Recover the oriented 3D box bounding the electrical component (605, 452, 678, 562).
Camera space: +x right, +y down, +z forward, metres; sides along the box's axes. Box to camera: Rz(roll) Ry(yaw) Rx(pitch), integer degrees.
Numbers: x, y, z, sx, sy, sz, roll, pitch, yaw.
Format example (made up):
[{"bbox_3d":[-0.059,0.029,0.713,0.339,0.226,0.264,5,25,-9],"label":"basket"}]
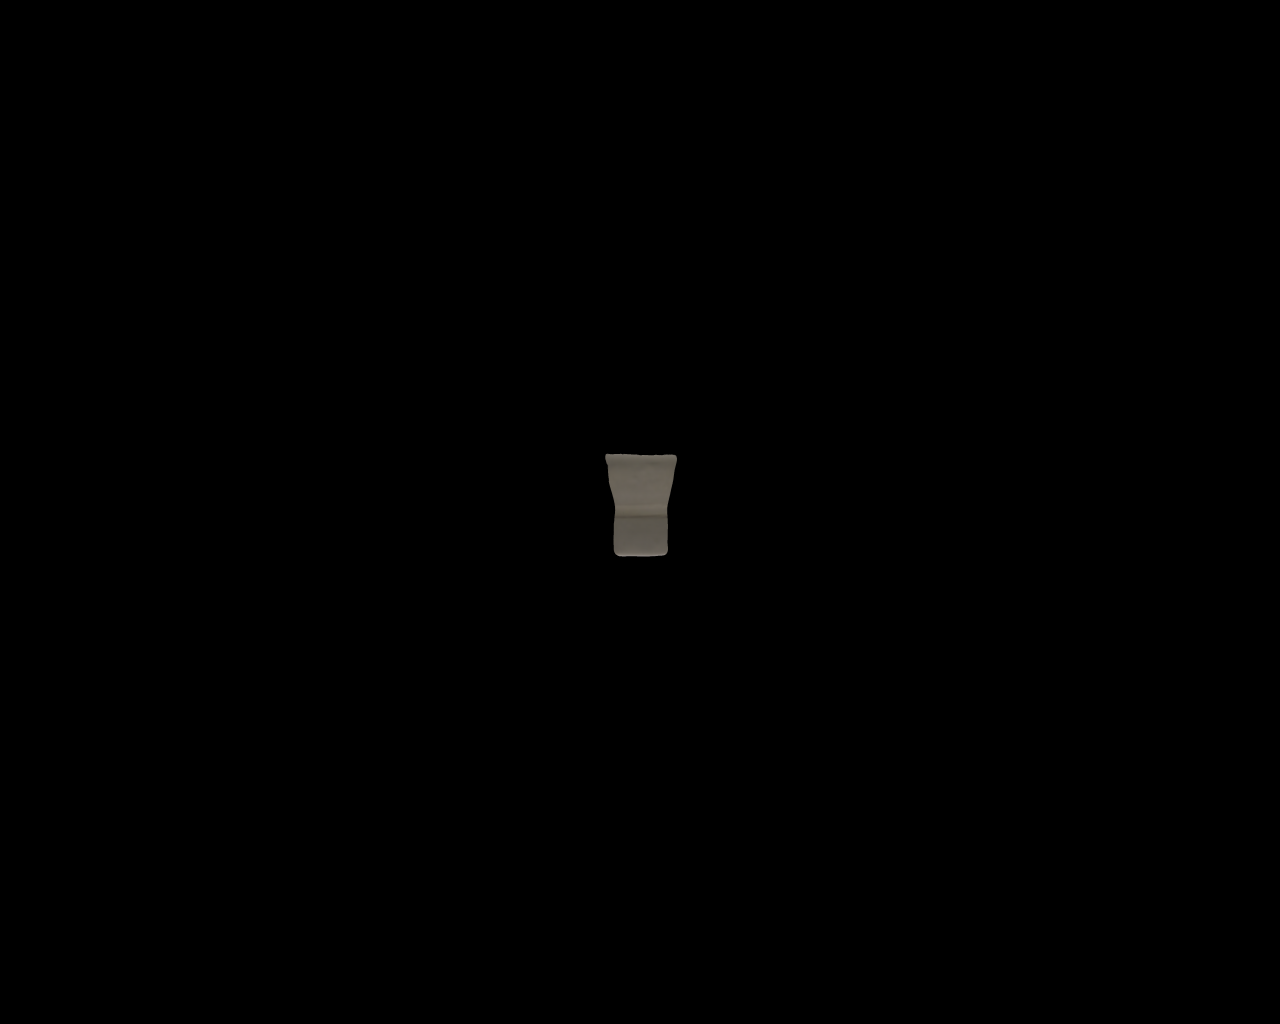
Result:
[{"bbox_3d":[0.001,-0.003,0.650,0.044,0.065,0.044,0,0,0],"label":"electrical component"}]
